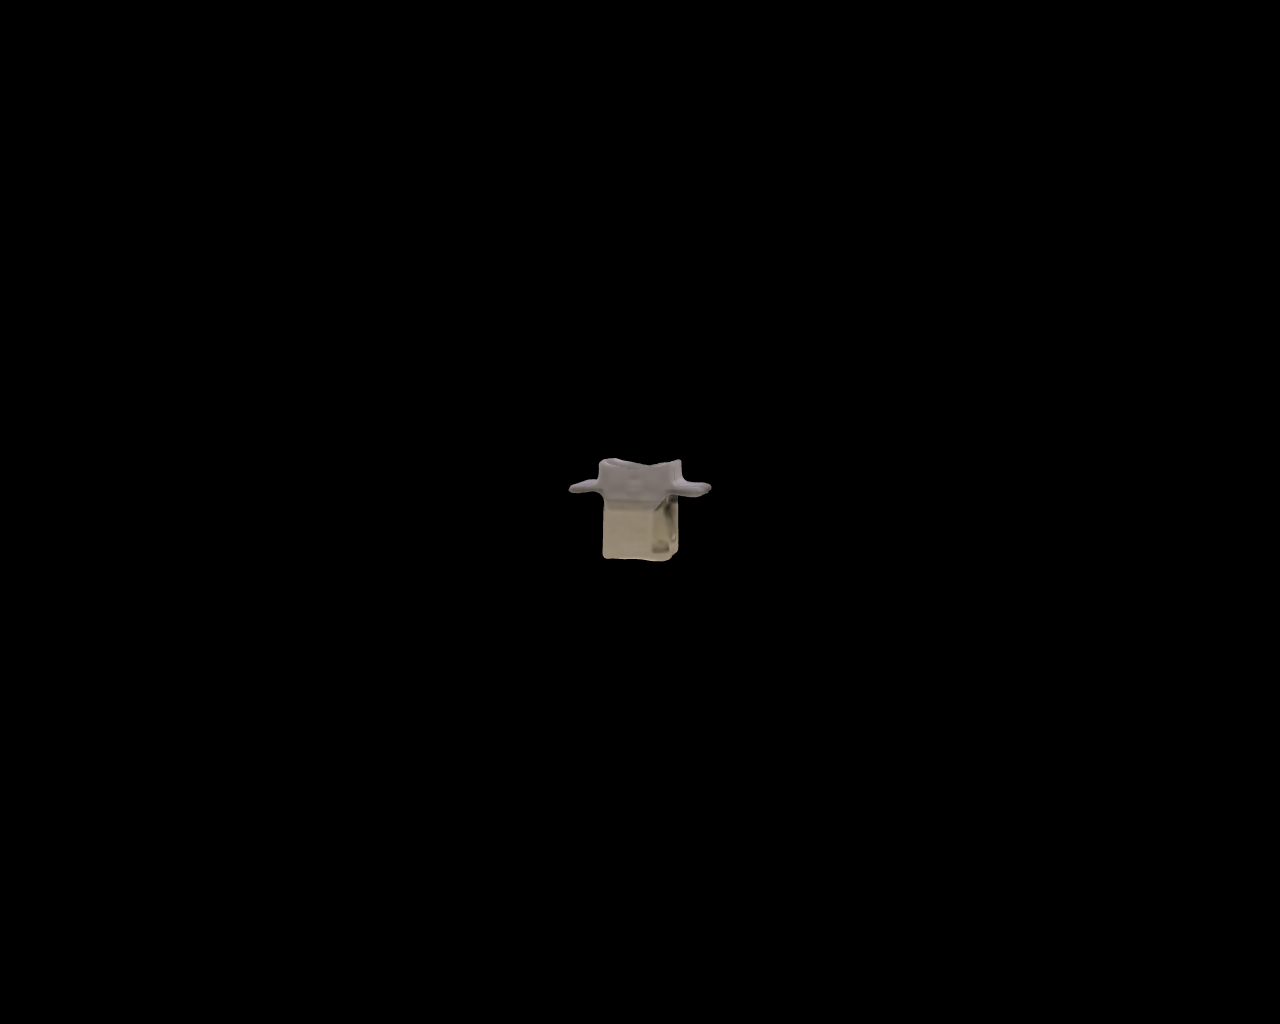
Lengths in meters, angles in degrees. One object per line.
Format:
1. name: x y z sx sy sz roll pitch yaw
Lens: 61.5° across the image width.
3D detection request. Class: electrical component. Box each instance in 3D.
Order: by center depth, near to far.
1. electrical component: 0.001 -0.003 0.650 0.081 0.063 0.042 2 8 14
